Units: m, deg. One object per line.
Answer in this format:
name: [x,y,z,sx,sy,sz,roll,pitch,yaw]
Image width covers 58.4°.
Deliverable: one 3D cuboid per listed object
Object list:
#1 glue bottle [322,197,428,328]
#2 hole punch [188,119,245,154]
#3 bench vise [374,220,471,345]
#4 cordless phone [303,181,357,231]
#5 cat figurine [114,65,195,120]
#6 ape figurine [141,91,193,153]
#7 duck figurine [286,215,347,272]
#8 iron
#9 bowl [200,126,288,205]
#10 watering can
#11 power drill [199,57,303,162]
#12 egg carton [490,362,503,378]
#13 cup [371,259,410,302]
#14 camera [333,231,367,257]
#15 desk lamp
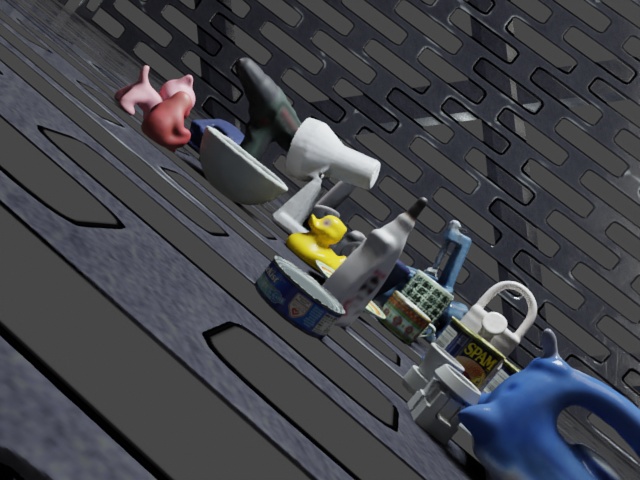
glue bottle: [0.062,0.020,0.639,0.037,0.173,0.078,41,5,26]
hole punch: [-0.223,-0.218,1.239,0.108,0.091,0.101,40,5,19]
bench vise: [0.236,0.081,1.127,0.208,0.219,0.121,36,5,-32]
cordless phone: [0.014,-0.088,1.244,0.094,0.185,0.148,40,5,10]
cat figurine: [-0.277,-0.256,1.015,0.128,0.117,0.067,34,6,-46]
ape figurine: [-0.236,-0.195,0.911,0.077,0.092,0.076,40,5,21]
duck figurine: [0.009,0.003,0.934,0.105,0.086,0.077,38,5,-14]
iron: [0.250,0.206,0.504,0.258,0.141,0.119,40,5,14]
bowl: [-0.138,-0.108,0.941,0.167,0.074,0.167,39,5,-3]
watering can: [0.294,0.158,0.984,0.101,0.194,0.173,39,4,-2]
power drill: [-0.133,-0.208,1.111,0.231,0.208,0.075,34,7,-48]
egg carton: [0.319,0.236,1.208,0.151,0.069,0.107,34,7,-46]
cup: [0.091,0.059,0.980,0.091,0.095,0.118,40,5,19]
camera: [0.090,0.032,1.200,0.142,0.100,0.137,41,5,31]
desk lamp: [0.002,-0.102,1.107,0.203,0.213,0.118,40,5,11]
